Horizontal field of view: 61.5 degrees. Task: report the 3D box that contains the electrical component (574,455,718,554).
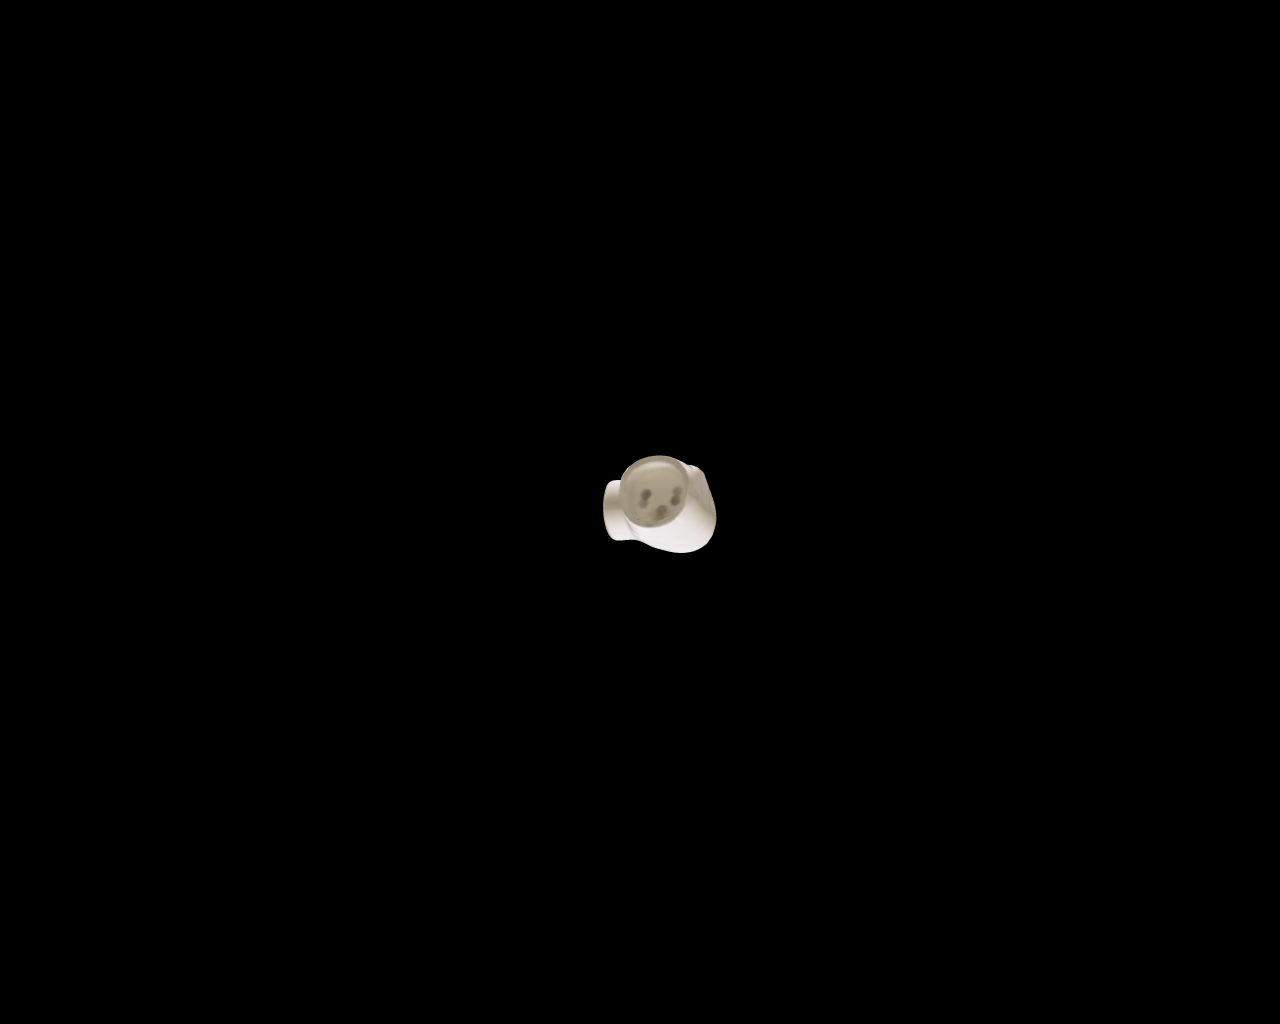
[{"bbox_3d":[0.001,-0.003,0.650,0.079,0.044,0.077,-4,-14,15],"label":"electrical component"}]
